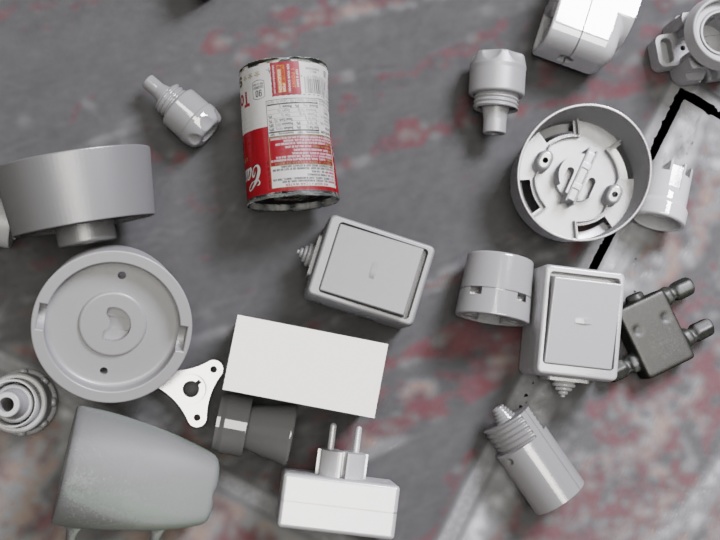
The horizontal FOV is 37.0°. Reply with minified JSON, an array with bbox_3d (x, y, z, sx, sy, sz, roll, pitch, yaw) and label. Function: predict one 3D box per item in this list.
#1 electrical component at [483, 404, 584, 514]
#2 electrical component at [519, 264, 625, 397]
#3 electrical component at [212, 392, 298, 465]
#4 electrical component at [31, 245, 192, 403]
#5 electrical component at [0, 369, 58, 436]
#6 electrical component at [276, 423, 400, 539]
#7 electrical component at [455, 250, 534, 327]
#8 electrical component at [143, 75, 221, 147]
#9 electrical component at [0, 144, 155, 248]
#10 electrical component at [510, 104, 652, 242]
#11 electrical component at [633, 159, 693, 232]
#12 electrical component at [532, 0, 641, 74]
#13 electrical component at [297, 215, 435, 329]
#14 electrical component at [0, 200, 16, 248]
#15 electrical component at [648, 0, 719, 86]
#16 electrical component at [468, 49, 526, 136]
[{"bbox_3d":[0.125,0.135,0.798,0.043,0.043,0.081,-35,89,-8],"label":"electrical component"},{"bbox_3d":[0.158,0.047,0.800,0.062,0.061,0.096,7,84,-5],"label":"electrical component"},{"bbox_3d":[-0.076,0.114,0.779,0.055,0.045,0.045,11,84,-4],"label":"electrical component"},{"bbox_3d":[-0.176,0.033,0.764,0.108,0.060,0.108,-3,102,-12],"label":"electrical component"},{"bbox_3d":[-0.241,0.093,0.755,0.048,0.062,0.048,1,85,-6],"label":"electrical component"},{"bbox_3d":[-0.015,0.150,0.781,0.083,0.047,0.075,8,84,-5],"label":"electrical component"},{"bbox_3d":[0.102,0.014,0.802,0.055,0.055,0.047,10,80,-5],"label":"electrical component"},{"bbox_3d":[-0.135,-0.121,0.800,0.061,0.035,0.035,40,82,1],"label":"electrical component"},{"bbox_3d":[-0.196,-0.048,0.753,0.108,0.108,0.060,-10,92,-7],"label":"electrical component"},{"bbox_3d":[0.163,-0.070,0.810,0.099,0.064,0.099,1,84,-6],"label":"electrical component"},{"bbox_3d":[0.235,-0.058,0.830,0.040,0.040,0.046,18,77,-4],"label":"electrical component"},{"bbox_3d":[0.178,-0.204,0.829,0.059,0.054,0.095,19,83,-4],"label":"electrical component"},{"bbox_3d":[0.000,0.000,0.789,0.096,0.061,0.061,18,83,-4],"label":"electrical component"},{"bbox_3d":[-0.279,-0.038,0.775,0.065,0.044,0.044,11,84,-10],"label":"electrical component"},{"bbox_3d":[0.272,-0.178,0.835,0.078,0.057,0.058,-8,86,-6],"label":"electrical component"},{"bbox_3d":[0.104,-0.134,0.821,0.043,0.043,0.062,4,86,-5],"label":"electrical component"}]
